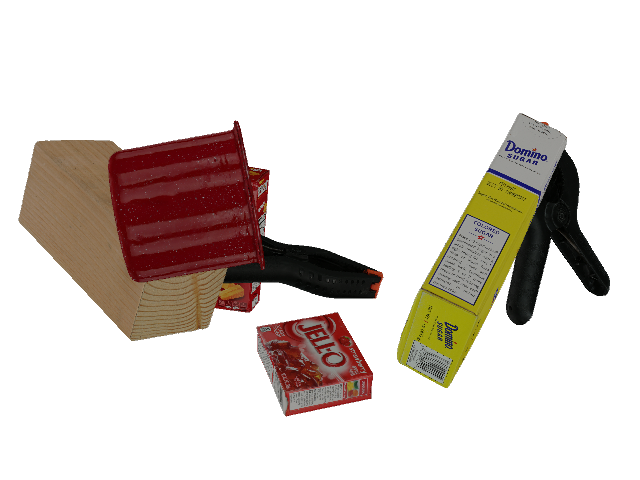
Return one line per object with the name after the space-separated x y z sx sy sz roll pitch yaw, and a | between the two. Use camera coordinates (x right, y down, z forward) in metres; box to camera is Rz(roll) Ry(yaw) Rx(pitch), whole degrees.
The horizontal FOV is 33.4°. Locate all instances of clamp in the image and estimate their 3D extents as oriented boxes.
0.189 -0.012 0.920 0.120 0.171 0.039 -26 11 -39 | clamp
-0.035 0.028 1.134 0.210 0.036 0.164 16 18 -6 | clamp

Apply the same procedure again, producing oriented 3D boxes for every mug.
-0.083 -0.020 0.663 0.081 0.093 0.117 -10 1 -5 | mug

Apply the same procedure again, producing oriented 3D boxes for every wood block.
-0.184 -0.007 0.983 0.090 0.091 0.206 -6 34 -45 | wood block

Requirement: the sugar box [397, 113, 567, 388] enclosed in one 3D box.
0.112 0.005 0.725 0.048 0.176 0.093 28 -35 12 | sugar box

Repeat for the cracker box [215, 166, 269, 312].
-0.170 -0.008 1.604 0.164 0.214 0.072 8 19 9 | cracker box

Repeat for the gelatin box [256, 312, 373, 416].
-0.006 0.098 0.866 0.073 0.030 0.089 -9 34 -15 | gelatin box
